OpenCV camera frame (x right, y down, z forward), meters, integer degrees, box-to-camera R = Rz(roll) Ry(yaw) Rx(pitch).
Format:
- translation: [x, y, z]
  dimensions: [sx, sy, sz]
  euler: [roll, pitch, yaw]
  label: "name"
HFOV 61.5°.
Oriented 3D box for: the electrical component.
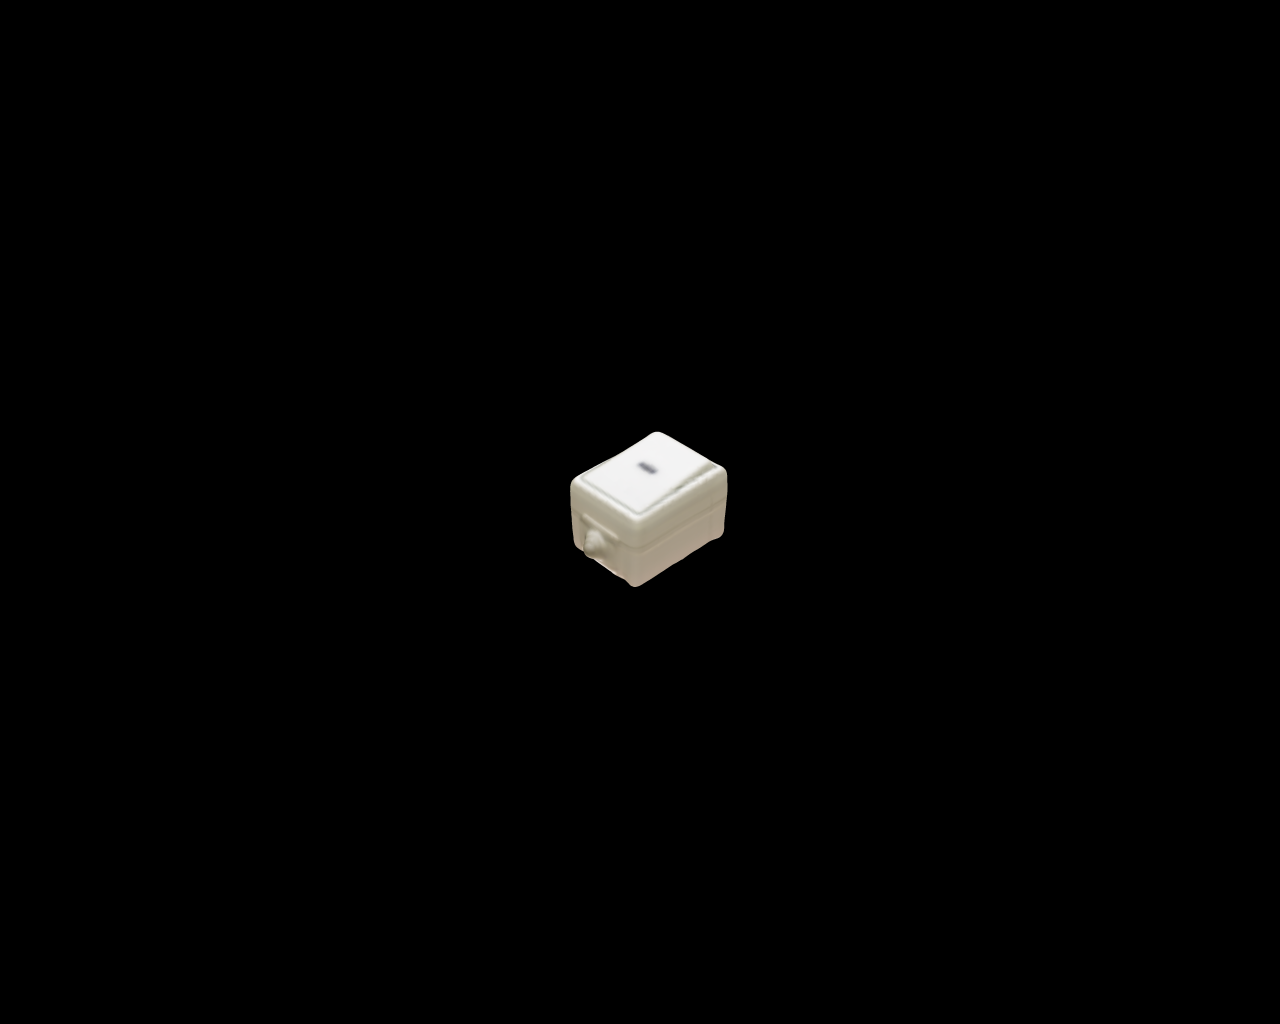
- translation: [0.001, -0.003, 0.650]
  dimensions: [0.096, 0.061, 0.062]
  euler: [-29, 46, -33]
  label: "electrical component"
